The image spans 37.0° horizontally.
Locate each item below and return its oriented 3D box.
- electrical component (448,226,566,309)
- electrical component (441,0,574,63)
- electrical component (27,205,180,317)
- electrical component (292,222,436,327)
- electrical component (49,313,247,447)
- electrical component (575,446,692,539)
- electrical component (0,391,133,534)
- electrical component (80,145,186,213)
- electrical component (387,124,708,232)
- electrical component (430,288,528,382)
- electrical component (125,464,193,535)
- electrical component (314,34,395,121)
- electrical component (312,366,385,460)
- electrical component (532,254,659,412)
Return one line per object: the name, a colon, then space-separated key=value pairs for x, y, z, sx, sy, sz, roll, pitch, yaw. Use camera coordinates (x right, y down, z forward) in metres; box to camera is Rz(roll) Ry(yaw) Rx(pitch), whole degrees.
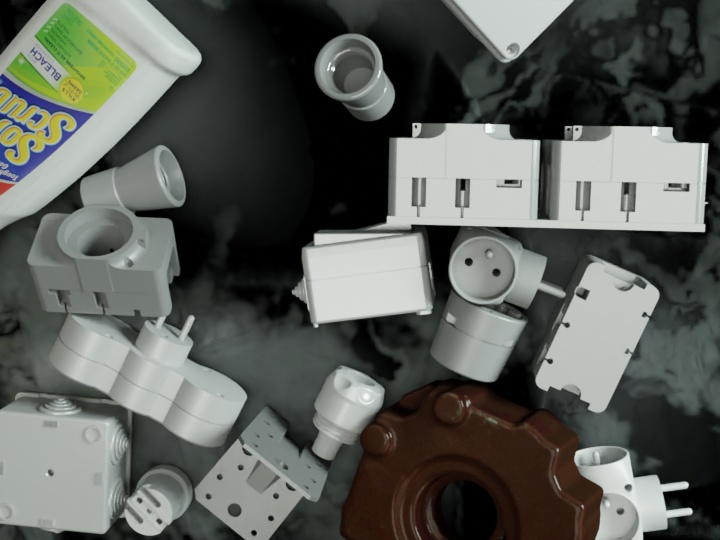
electrical component: x=0.097 y=0.001 z=0.708 sx=0.079 sy=0.077 sz=0.043 roll=21 pitch=99 yaw=2
electrical component: x=0.090 y=-0.206 z=0.669 sx=0.109 sy=0.056 sz=0.109 roll=-45 pitch=125 yaw=9
electrical component: x=-0.173 y=-0.006 z=0.732 sx=0.089 sy=0.050 sz=0.055 roll=3 pitch=137 yaw=2
electrical component: x=0.000 y=0.000 z=0.726 sx=0.096 sy=0.061 sz=0.061 roll=-7 pitch=97 yaw=7
electrical component: x=-0.141 y=0.059 z=0.754 sx=0.138 sy=0.052 sz=0.073 roll=28 pitch=99 yaw=3
electrical component: x=0.186 y=0.162 z=0.737 sx=0.079 sy=0.044 sz=0.077 roll=-9 pitch=96 yaw=7
electrical component: x=-0.214 y=0.139 z=0.774 sx=0.100 sy=0.048 sz=0.099 roll=4 pitch=98 yaw=5
electrical component: x=-0.160 y=-0.056 z=0.747 sx=0.065 sy=0.044 sz=0.044 roll=-16 pitch=96 yaw=13
electrical component: x=0.115 y=-0.061 z=0.684 sx=0.186 sy=0.105 sz=0.060 roll=2 pitch=98 yaw=6
electrical component: x=0.079 y=0.044 z=0.728 sx=0.055 sy=0.055 sz=0.047 roll=22 pitch=103 yaw=3
electrical component: x=-0.145 y=0.165 z=0.771 sx=0.040 sy=0.046 sz=0.040 roll=1 pitch=98 yaw=6
electrical component: x=0.000 y=-0.123 z=0.708 sx=0.044 sy=0.065 sz=0.044 roll=-2 pitch=80 yaw=14
electrical component: x=-0.013 y=0.102 z=0.750 sx=0.043 sy=0.043 sz=0.062 roll=27 pitch=100 yaw=2
electrical component: x=0.155 y=0.040 z=0.718 sx=0.050 sy=0.055 sz=0.089 roll=24 pitch=99 yaw=2
